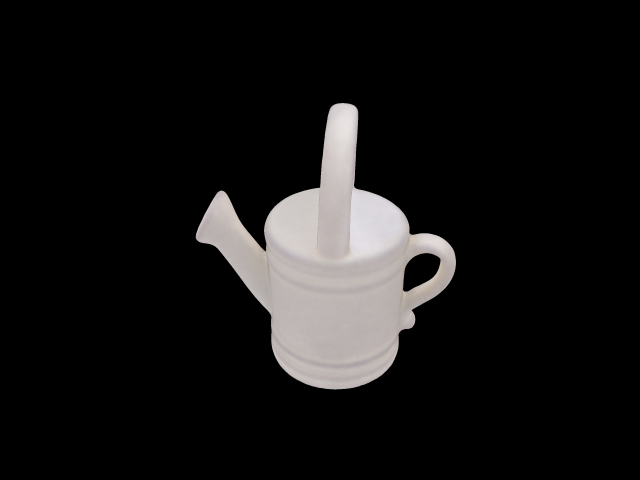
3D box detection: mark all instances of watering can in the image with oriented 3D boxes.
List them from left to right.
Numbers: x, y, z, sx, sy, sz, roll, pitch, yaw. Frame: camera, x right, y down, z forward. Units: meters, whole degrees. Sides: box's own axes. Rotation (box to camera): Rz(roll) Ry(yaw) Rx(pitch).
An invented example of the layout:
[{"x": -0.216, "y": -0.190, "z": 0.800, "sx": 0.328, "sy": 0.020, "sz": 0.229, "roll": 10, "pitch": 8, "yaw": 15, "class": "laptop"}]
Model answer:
[{"x": 0.003, "y": 0.003, "z": 0.398, "sx": 0.173, "sy": 0.194, "sz": 0.100, "roll": -8, "pitch": 35, "yaw": -12, "class": "watering can"}]
